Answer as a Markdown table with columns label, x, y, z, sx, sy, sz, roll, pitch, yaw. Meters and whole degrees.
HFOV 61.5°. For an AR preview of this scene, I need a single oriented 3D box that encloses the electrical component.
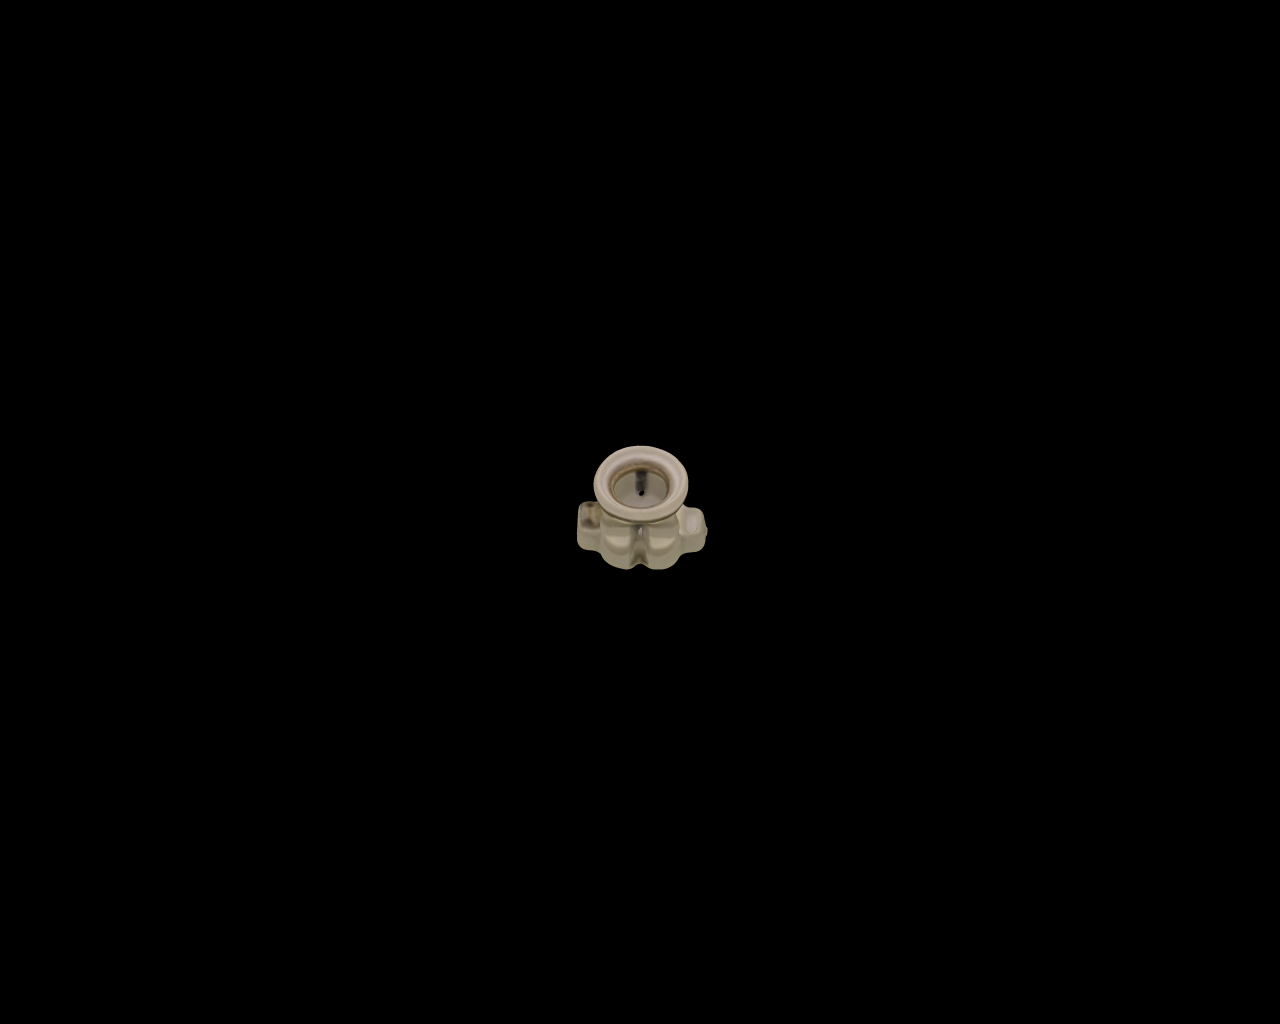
| label | x | y | z | sx | sy | sz | roll | pitch | yaw |
| --- | --- | --- | --- | --- | --- | --- | --- | --- | --- |
| electrical component | 0.001 | -0.003 | 0.650 | 0.078 | 0.058 | 0.056 | 2 | -40 | 2 |
